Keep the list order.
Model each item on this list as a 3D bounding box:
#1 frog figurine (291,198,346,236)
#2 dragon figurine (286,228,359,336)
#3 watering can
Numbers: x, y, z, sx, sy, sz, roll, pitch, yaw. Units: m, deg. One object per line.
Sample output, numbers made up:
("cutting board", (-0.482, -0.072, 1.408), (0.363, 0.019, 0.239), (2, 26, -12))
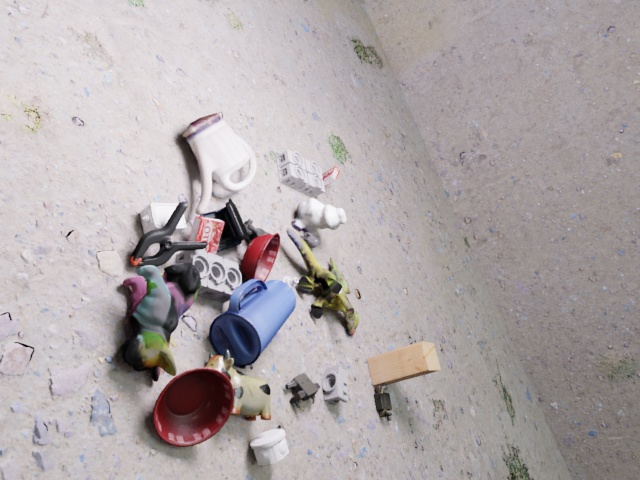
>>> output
("frog figurine", (0.005, -0.084, 1.665), (0.135, 0.158, 0.126), (48, 32, -28))
("dragon figurine", (0.022, 0.125, 1.626), (0.409, 0.121, 0.244), (64, 13, -3))
("watering can", (-0.282, -0.217, 1.377), (0.222, 0.103, 0.354), (55, 31, -13))
